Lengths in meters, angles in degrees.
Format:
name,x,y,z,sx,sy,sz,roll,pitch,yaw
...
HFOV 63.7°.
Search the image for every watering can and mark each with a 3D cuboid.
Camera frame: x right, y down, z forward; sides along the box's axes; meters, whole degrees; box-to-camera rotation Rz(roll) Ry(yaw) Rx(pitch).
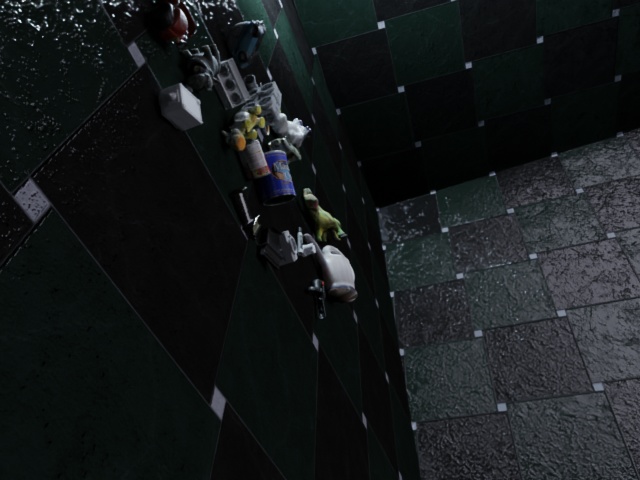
name,x,y,z,sx,sy,sz,roll,pitch,yaw
watering can,0.045,0.115,1.943,0.343,0.103,0.229,32,38,-52

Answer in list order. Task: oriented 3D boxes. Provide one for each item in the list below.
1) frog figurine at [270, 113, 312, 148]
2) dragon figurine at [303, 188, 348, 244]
name,x,y,z,sx,sy,sz,roll,pitch,yaw
frog figurine,-0.133,-0.405,1.909,0.159,0.120,0.140,0,55,-40
dragon figurine,0.006,-0.105,2.078,0.409,0.122,0.244,32,33,-83
